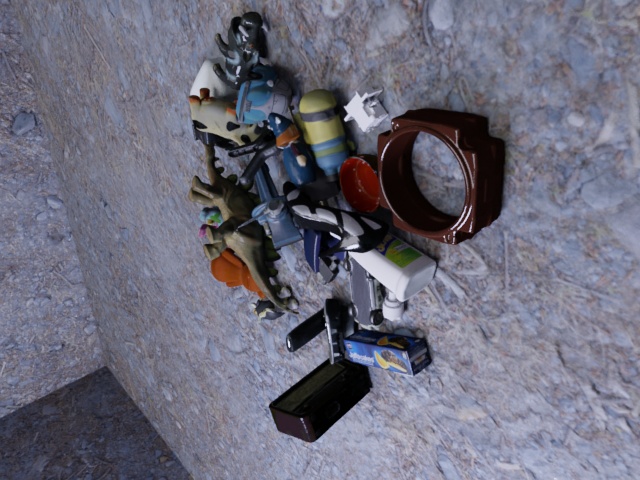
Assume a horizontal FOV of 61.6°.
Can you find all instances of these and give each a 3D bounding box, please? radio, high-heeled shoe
[{"bbox_3d":[0.006,0.373,1.277,0.131,0.229,0.073,2,116,48],"label":"radio"},{"bbox_3d":[0.023,-0.062,1.042,0.249,0.145,0.086,61,178,36],"label":"high-heeled shoe"}]

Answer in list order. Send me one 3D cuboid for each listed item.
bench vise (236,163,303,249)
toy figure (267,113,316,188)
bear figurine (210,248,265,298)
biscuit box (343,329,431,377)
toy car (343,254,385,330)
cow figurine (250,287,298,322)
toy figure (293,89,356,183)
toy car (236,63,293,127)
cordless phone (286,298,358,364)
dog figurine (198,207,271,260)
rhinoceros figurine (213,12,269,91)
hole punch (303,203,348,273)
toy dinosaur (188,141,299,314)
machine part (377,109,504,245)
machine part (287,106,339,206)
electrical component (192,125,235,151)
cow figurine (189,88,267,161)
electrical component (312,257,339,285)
[{"bbox_3d":[-0.108,-0.089,1.203,0.223,0.129,0.240,37,-148,-71],"label":"bench vise"},{"bbox_3d":[-0.056,-0.179,1.052,0.064,0.058,0.154,-16,99,41],"label":"toy figure"},{"bbox_3d":[-0.204,0.077,1.491,0.196,0.132,0.120,8,119,30],"label":"bear figurine"},{"bbox_3d":[0.141,0.240,1.167,0.203,0.063,0.059,-3,107,52],"label":"biscuit box"},{"bbox_3d":[0.098,0.103,1.147,0.074,0.056,0.201,15,123,40],"label":"toy car"},{"bbox_3d":[-0.141,0.187,1.466,0.167,0.098,0.068,-23,98,55],"label":"cow figurine"},{"bbox_3d":[0.016,-0.203,1.047,0.089,0.082,0.180,-4,106,57],"label":"toy figure"},{"bbox_3d":[-0.110,-0.299,1.123,0.103,0.162,0.109,20,125,-1],"label":"toy car"},{"bbox_3d":[0.000,0.232,1.239,0.089,0.184,0.146,18,123,41],"label":"cordless phone"},{"bbox_3d":[-0.202,-0.032,1.419,0.219,0.191,0.108,23,133,-1],"label":"dog figurine"},{"bbox_3d":[-0.173,-0.410,1.171,0.112,0.073,0.190,52,143,20],"label":"rhinoceros figurine"},{"bbox_3d":[-0.002,-0.004,1.187,0.116,0.092,0.142,36,139,40],"label":"hole punch"},{"bbox_3d":[-0.186,-0.026,1.300,0.105,0.198,0.471,-38,69,63],"label":"toy dinosaur"},{"bbox_3d":[0.190,-0.104,0.880,0.202,0.087,0.200,24,128,45],"label":"machine part"},{"bbox_3d":[-0.022,-0.163,1.121,0.079,0.079,0.243,-7,104,53],"label":"machine part"},{"bbox_3d":[-0.267,-0.267,1.375,0.119,0.075,0.047,32,134,43],"label":"electrical component"},{"bbox_3d":[-0.205,-0.265,1.246,0.195,0.085,0.127,18,134,7],"label":"cow figurine"},{"bbox_3d":[0.013,0.064,1.260,0.063,0.021,0.094,52,143,18],"label":"electrical component"}]
